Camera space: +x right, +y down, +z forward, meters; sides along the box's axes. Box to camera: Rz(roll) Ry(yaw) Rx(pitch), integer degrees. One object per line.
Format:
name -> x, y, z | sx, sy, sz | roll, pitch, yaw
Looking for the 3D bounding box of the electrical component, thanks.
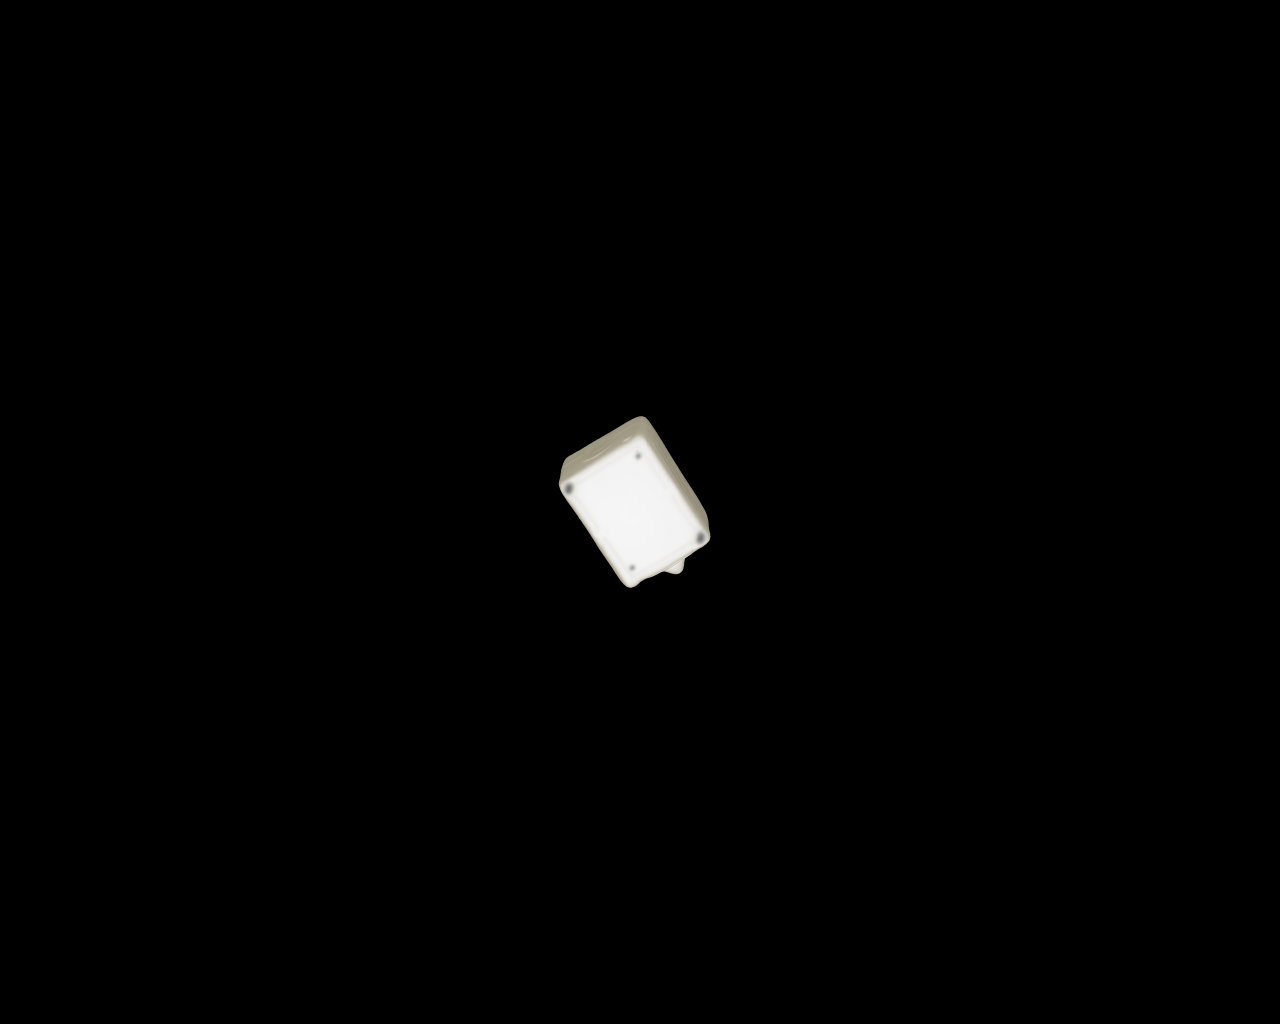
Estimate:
electrical component -> 0.001, -0.003, 0.650 | 0.061, 0.096, 0.061 | -30, 16, 9
